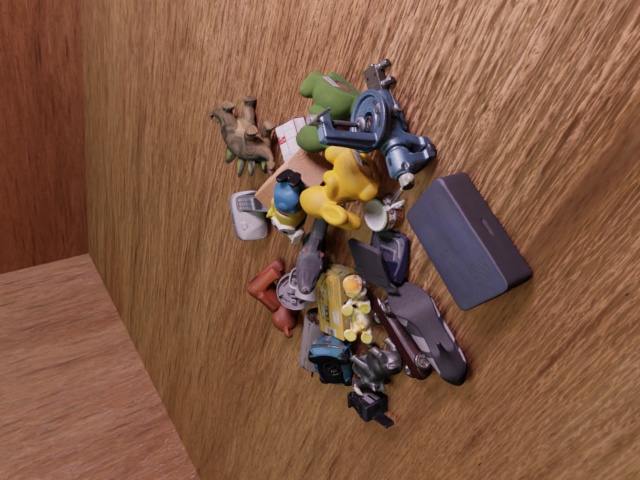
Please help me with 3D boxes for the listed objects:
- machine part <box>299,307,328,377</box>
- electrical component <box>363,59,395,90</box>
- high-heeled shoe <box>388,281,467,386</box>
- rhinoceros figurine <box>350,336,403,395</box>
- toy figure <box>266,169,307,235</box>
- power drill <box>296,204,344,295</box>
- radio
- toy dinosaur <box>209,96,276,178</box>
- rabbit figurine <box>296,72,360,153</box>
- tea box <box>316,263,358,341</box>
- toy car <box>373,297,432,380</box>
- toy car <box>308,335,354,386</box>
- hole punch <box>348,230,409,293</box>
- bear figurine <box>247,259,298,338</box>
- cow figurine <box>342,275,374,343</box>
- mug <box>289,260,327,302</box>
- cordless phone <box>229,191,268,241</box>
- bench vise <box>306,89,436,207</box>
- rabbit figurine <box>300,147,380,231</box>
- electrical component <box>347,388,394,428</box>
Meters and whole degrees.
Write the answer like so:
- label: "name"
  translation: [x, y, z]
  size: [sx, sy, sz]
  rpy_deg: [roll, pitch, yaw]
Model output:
- label: "machine part"
  translation: [-0.012, 0.270, 1.457]
  size: [0.079, 0.079, 0.243]
  rpy_deg: [36, 131, 42]
- label: "electrical component"
  translation: [0.113, -0.324, 1.088]
  size: [0.094, 0.021, 0.063]
  rpy_deg: [-16, 90, 56]
- label: "high-heeled shoe"
  translation: [0.226, 0.190, 1.127]
  size: [0.145, 0.086, 0.249]
  rpy_deg: [55, -176, -38]
- label: "rhinoceros figurine"
  translation: [0.133, 0.305, 1.281]
  size: [0.112, 0.073, 0.190]
  rpy_deg: [53, 140, 10]
- label: "toy figure"
  translation: [-0.065, -0.084, 1.231]
  size: [0.082, 0.089, 0.180]
  rpy_deg: [48, 150, 30]
- label: "power drill"
  translation: [-0.003, -0.004, 1.258]
  size: [0.232, 0.086, 0.207]
  rpy_deg: [-80, 0, -69]
- label: "radio"
  translation: [0.260, 0.005, 0.973]
  size: [0.229, 0.073, 0.131]
  rpy_deg: [63, 145, 19]
- label: "toy dinosaur"
  translation: [-0.225, -0.294, 1.506]
  size: [0.472, 0.105, 0.198]
  rpy_deg: [54, 146, 42]
- label: "rabbit figurine"
  translation: [0.021, -0.256, 1.168]
  size: [0.159, 0.121, 0.170]
  rpy_deg: [39, 122, 11]
- label: "tea box"
  translation: [0.046, 0.151, 1.333]
  size: [0.098, 0.068, 0.169]
  rpy_deg: [17, 116, 48]
- label: "toy car"
  translation: [0.182, 0.212, 1.182]
  size: [0.202, 0.053, 0.089]
  rpy_deg: [60, 164, 22]
- label: "toy car"
  translation: [0.041, 0.295, 1.370]
  size: [0.109, 0.103, 0.161]
  rpy_deg: [-2, 129, 23]
- label: "hole punch"
  translation: [0.134, 0.037, 1.163]
  size: [0.142, 0.092, 0.115]
  rpy_deg: [23, 138, 47]
- label: "bear figurine"
  translation: [-0.114, 0.173, 1.548]
  size: [0.132, 0.120, 0.196]
  rpy_deg: [-41, 95, 10]
- label: "cow figurine"
  translation: [0.093, 0.148, 1.256]
  size: [0.068, 0.098, 0.167]
  rpy_deg: [0, 110, 16]
- label: "mug"
  translation: [-0.026, 0.097, 1.395]
  size: [0.110, 0.080, 0.107]
  rpy_deg: [15, 96, 29]
- label: "cordless phone"
  translation: [-0.177, -0.069, 1.538]
  size: [0.184, 0.089, 0.146]
  rpy_deg: [6, 108, 54]
- label: "bench vise"
  translation: [0.089, -0.190, 1.003]
  size: [0.129, 0.240, 0.223]
  rpy_deg: [-32, 61, 58]
- label: "rabbit figurine"
  translation: [0.039, -0.095, 1.124]
  size: [0.173, 0.122, 0.162]
  rpy_deg: [-28, 70, 23]
- label: "electrical component"
  translation: [0.129, 0.409, 1.317]
  size: [0.119, 0.075, 0.047]
  rpy_deg: [26, 125, 52]
